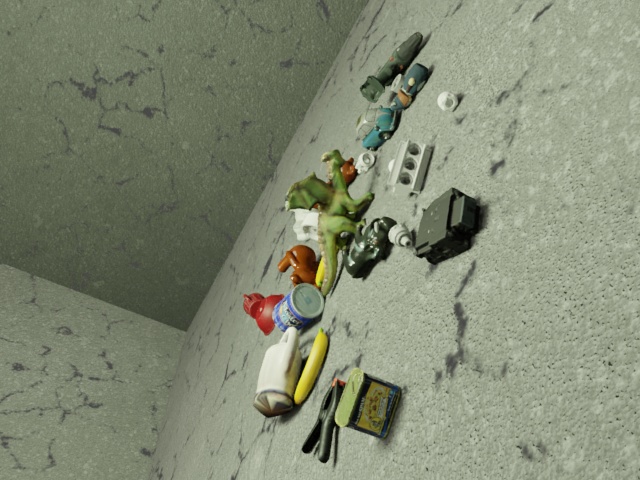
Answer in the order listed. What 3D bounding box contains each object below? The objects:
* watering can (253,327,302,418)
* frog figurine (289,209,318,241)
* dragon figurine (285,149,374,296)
[{"bbox_3d":[-0.118,0.378,1.417,0.340,0.104,0.230,116,169,-51],"label":"watering can"},{"bbox_3d":[-0.049,-0.081,1.914,0.135,0.123,0.162,-38,65,42],"label":"frog figurine"},{"bbox_3d":[0.004,-0.073,1.450,0.121,0.241,0.416,-18,47,63],"label":"dragon figurine"}]
